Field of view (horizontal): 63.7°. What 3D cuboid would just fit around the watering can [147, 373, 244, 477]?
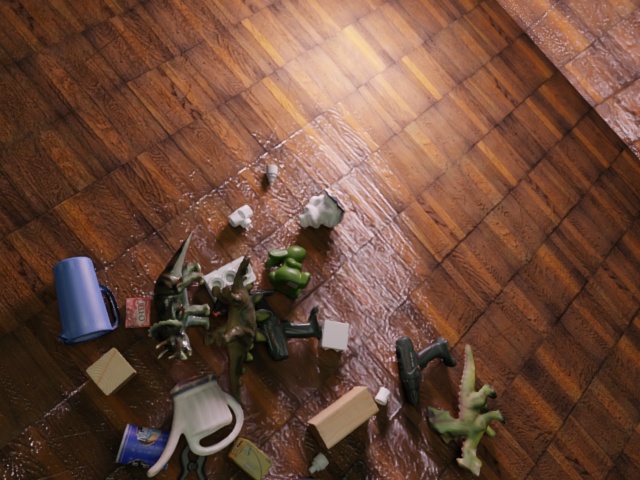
[{"bbox_3d":[-0.368,0.515,1.483,0.349,0.102,0.227,-6,64,-51],"label":"watering can"}]

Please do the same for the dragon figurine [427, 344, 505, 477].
[{"bbox_3d":[0.489,0.593,1.791,0.243,0.120,0.417,-12,68,-13],"label":"dragon figurine"}]

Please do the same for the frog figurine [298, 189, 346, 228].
[{"bbox_3d":[0.006,-0.094,1.874,0.158,0.124,0.137,-40,98,11],"label":"frog figurine"}]
